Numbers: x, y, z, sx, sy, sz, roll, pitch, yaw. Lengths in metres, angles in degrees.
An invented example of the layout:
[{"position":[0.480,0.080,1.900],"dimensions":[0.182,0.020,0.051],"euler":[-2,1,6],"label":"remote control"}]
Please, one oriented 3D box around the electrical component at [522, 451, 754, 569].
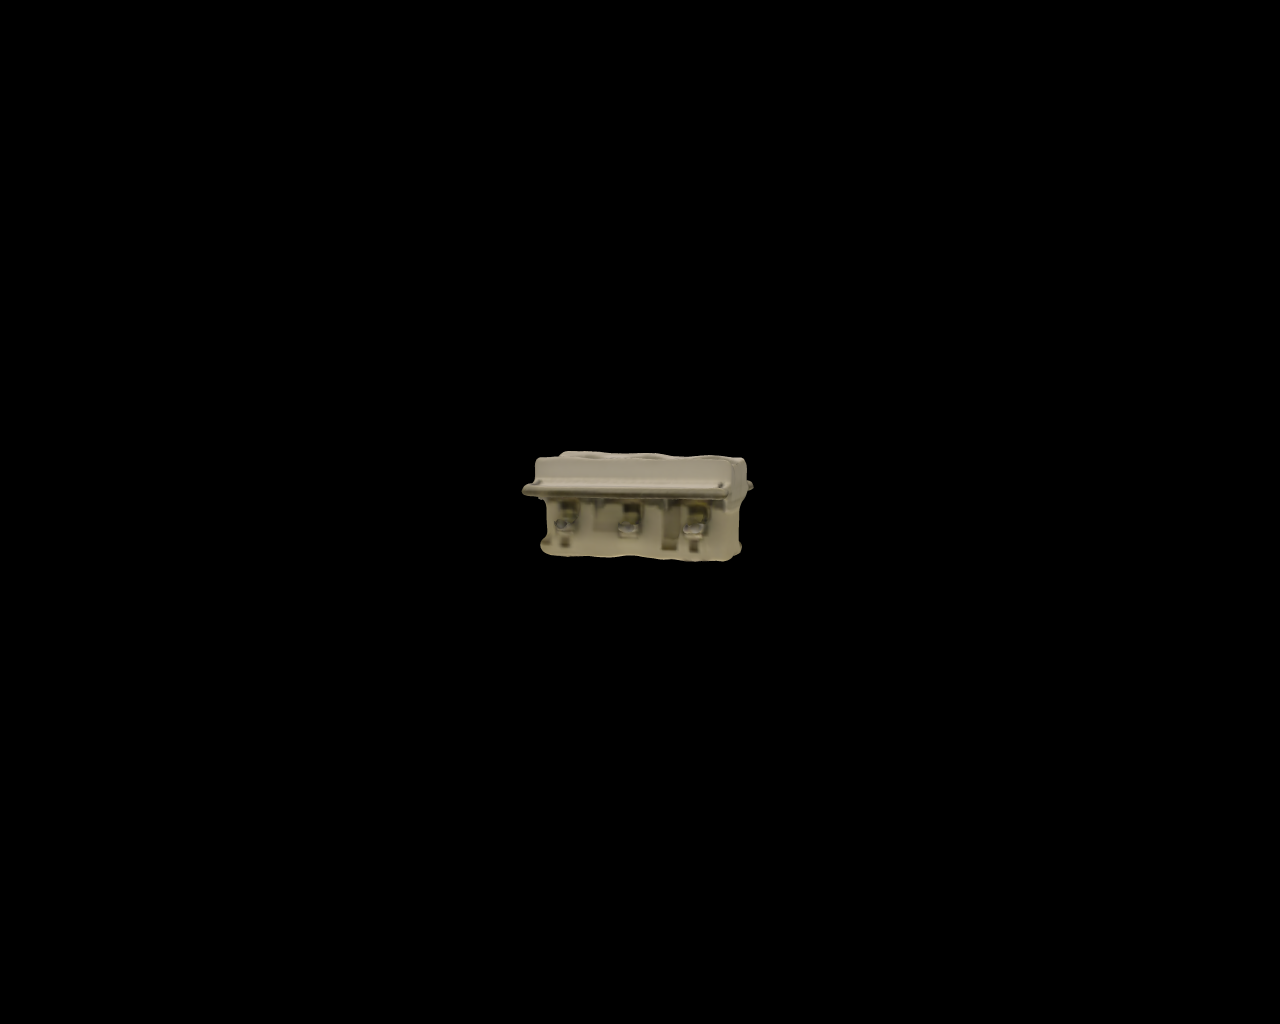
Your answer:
[{"position":[0.001,-0.003,0.650],"dimensions":[0.121,0.063,0.079],"euler":[2,8,18],"label":"electrical component"}]
